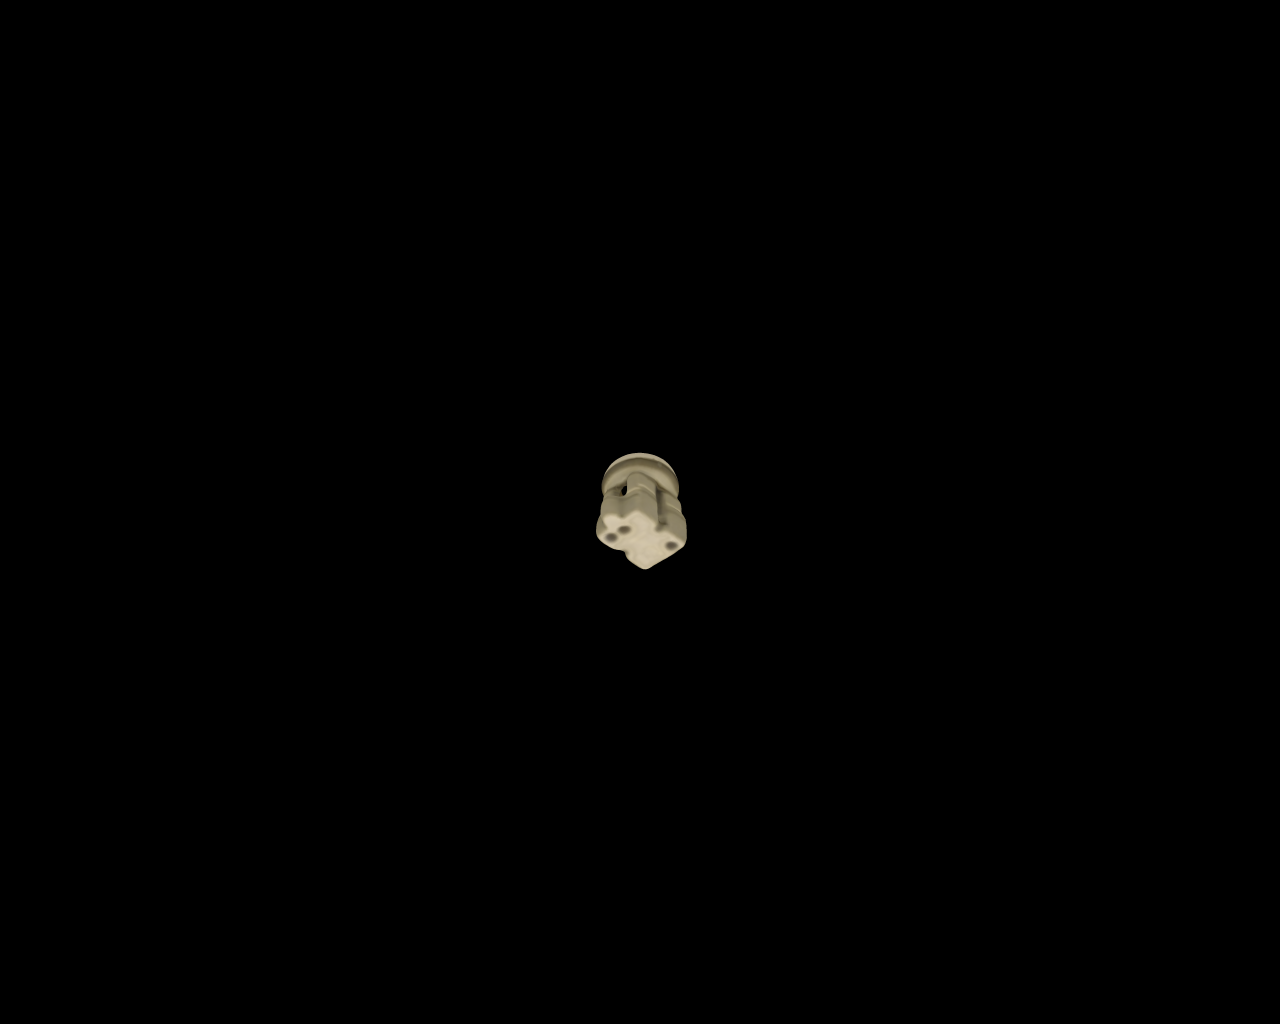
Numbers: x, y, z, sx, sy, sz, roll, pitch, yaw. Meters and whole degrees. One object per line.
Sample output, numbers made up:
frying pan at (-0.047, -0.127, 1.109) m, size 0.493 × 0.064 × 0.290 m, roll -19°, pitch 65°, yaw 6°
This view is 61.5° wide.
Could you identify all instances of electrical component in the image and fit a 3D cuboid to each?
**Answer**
electrical component at (0.001, -0.003, 0.650) m, size 0.048 × 0.055 × 0.066 m, roll -33°, pitch -54°, yaw 29°
